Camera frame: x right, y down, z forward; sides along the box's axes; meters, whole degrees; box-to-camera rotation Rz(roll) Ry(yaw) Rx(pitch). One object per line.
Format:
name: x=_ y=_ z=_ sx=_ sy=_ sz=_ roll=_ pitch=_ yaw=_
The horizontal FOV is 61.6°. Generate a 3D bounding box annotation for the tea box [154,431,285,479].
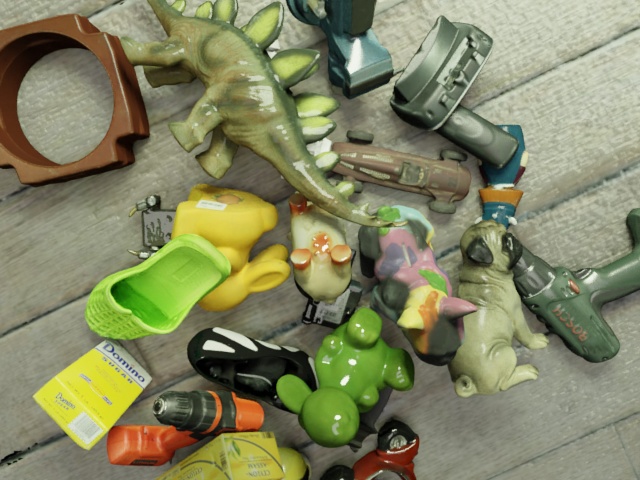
tea box: x=-0.143 y=0.329 z=0.739 sx=0.169 sy=0.098 sz=0.068 roll=-42 pitch=52 yaw=27

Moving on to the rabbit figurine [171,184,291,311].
rabbit figurine: x=-0.122 y=0.021 z=0.748 sx=0.162 sy=0.122 sz=0.173 roll=7 pitch=110 yaw=-10

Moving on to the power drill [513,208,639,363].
power drill: x=0.382 y=0.042 z=0.754 sx=0.207 sy=0.086 sz=0.232 roll=-35 pitch=94 yaw=-1

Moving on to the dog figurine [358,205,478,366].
dog figurine: x=0.121 y=0.052 z=0.685 sx=0.108 sy=0.219 sz=0.191 roll=-13 pitch=97 yaw=-2

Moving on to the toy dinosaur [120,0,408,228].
toy dinosaur: x=-0.087 y=-0.171 z=0.652 sx=0.198 sy=0.105 sz=0.471 roll=-36 pitch=82 yaw=3

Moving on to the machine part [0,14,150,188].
machine part: x=-0.347 y=-0.182 z=0.725 sx=0.201 sy=0.087 sz=0.201 roll=-14 pitch=97 yaw=2

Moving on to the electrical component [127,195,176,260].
electrical component: x=-0.228 y=-0.013 z=0.762 sx=0.078 sy=0.045 sz=0.102 roll=6 pitch=96 yaw=1

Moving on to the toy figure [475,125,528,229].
toy figure: x=0.255 y=-0.082 z=0.749 sx=0.058 sy=0.064 sz=0.154 roll=-3 pitch=98 yaw=-27

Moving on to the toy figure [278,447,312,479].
toy figure: x=-0.049 y=0.392 z=0.767 sx=0.082 sy=0.089 sz=0.180 roll=2 pitch=74 yaw=-3

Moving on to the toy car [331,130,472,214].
toy car: x=0.113 y=-0.096 z=0.753 sx=0.202 sy=0.053 sz=0.089 roll=13 pitch=99 yaw=-3

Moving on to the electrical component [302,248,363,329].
electrical component: x=0.024 y=0.070 z=0.771 sx=0.075 sy=0.048 sz=0.119 roll=20 pitch=97 yaw=-3

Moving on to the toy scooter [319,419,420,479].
toy scooter: x=0.092 y=0.367 z=0.791 sx=0.184 sy=0.075 sz=0.135 roll=-40 pitch=96 yaw=-1

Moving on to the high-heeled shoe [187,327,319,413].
high-heeled shoe: x=-0.066 y=0.197 z=0.735 sx=0.249 sy=0.145 sz=0.086 roll=33 pitch=96 yaw=-2

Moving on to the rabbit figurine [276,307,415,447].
rabbit figurine: x=0.018 y=0.186 z=0.685 sx=0.159 sy=0.170 sz=0.121 roll=-23 pitch=107 yaw=33

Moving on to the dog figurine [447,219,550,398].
dog figurine: x=0.206 y=0.087 z=0.700 sx=0.121 sy=0.172 sz=0.190 roll=-8 pitch=113 yaw=37

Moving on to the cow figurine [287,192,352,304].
cow figurine: x=-0.001 y=-0.002 z=0.702 sx=0.085 sy=0.195 sz=0.127 roll=-6 pitch=135 yaw=-2

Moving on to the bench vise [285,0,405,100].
bench vise: x=0.012 y=-0.305 z=0.688 sx=0.129 sy=0.223 sz=0.241 roll=-31 pitch=65 yaw=-2

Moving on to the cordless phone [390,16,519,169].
cordless phone: x=0.199 y=-0.192 z=0.709 sx=0.184 sy=0.088 sz=0.146 roll=34 pitch=95 yaw=7

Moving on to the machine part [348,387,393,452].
machine part: x=0.066 y=0.235 z=0.778 sx=0.084 sy=0.039 sz=0.139 roll=38 pitch=83 yaw=-24
